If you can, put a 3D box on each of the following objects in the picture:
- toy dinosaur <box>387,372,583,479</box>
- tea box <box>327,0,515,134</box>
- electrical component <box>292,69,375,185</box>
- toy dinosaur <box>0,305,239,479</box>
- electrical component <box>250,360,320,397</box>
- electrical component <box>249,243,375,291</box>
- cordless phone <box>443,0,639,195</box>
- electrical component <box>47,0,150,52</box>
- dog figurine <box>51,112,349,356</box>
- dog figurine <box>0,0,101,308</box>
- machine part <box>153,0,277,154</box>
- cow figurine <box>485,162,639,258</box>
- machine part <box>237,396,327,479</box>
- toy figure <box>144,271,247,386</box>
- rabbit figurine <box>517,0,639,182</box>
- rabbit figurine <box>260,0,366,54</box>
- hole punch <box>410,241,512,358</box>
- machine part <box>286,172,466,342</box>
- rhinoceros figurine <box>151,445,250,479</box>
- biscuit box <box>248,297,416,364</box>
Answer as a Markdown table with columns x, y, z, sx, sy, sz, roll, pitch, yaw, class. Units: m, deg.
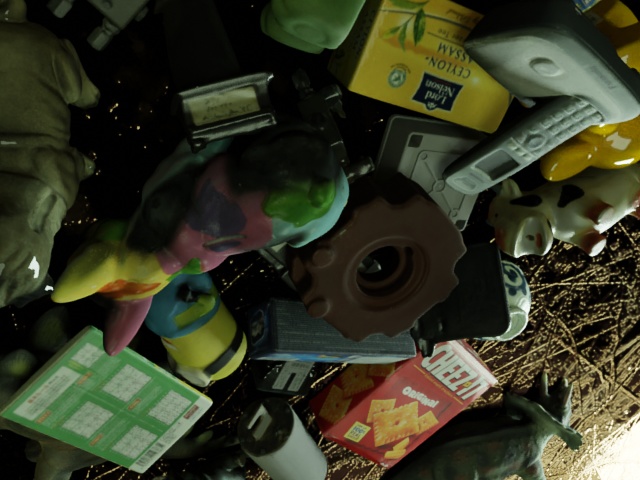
| x | y | z | sx | sy | sz | roll | pitch | yaw | class |
| --- | --- | --- | --- | --- | --- | --- | --- | --- | --- |
| 0.253 | 0.344 | 0.867 | 0.405 | 0.131 | 0.192 | -15 | 114 | -5 | toy dinosaur |
| 0.104 | -0.170 | 0.496 | 0.169 | 0.068 | 0.098 | 7 | 119 | -25 | tea box |
| 0.012 | -0.101 | 0.493 | 0.045 | 0.102 | 0.078 | -23 | 160 | 2 | electrical component |
| -0.256 | 0.190 | 0.581 | 0.198 | 0.105 | 0.470 | -42 | 137 | 4 | toy dinosaur |
| -0.048 | 0.165 | 0.674 | 0.075 | 0.048 | 0.119 | 21 | 111 | -29 | electrical component |
| -0.001 | -0.002 | 0.575 | 0.115 | 0.058 | 0.134 | -38 | 127 | 9 | electrical component |
| 0.161 | -0.116 | 0.469 | 0.146 | 0.089 | 0.184 | 23 | 136 | -32 | cordless phone |
| -0.160 | -0.195 | 0.411 | 0.094 | 0.021 | 0.063 | -44 | 126 | 10 | electrical component |
| -0.102 | -0.004 | 0.441 | 0.219 | 0.192 | 0.108 | -53 | 141 | -27 | dog figurine |
| -0.218 | -0.066 | 0.370 | 0.121 | 0.191 | 0.172 | -12 | 124 | -13 | dog figurine |
| -0.087 | -0.139 | 0.417 | 0.084 | 0.139 | 0.039 | -21 | 170 | -7 | machine part |
| 0.283 | -0.042 | 0.628 | 0.195 | 0.127 | 0.085 | -28 | 129 | -19 | cow figurine |
| -0.046 | 0.277 | 0.715 | 0.079 | 0.079 | 0.242 | -25 | 136 | -3 | machine part |
| -0.135 | 0.080 | 0.566 | 0.089 | 0.082 | 0.179 | -18 | 124 | -8 | toy figure |
| 0.289 | -0.130 | 0.559 | 0.162 | 0.122 | 0.173 | -41 | 127 | 15 | rabbit figurine |
| -0.032 | -0.236 | 0.378 | 0.170 | 0.121 | 0.159 | 27 | 107 | -16 | rabbit figurine |
| 0.162 | 0.059 | 0.643 | 0.116 | 0.092 | 0.142 | -8 | 91 | 18 | hole punch |
| 0.059 | 0.022 | 0.539 | 0.179 | 0.056 | 0.179 | -9 | 122 | -15 | machine part |
| -0.142 | 0.307 | 0.678 | 0.112 | 0.073 | 0.190 | -8 | 170 | 15 | rhinoceros figurine |
| 0.016 | 0.108 | 0.628 | 0.202 | 0.063 | 0.059 | 10 | 154 | -32 | biscuit box |
